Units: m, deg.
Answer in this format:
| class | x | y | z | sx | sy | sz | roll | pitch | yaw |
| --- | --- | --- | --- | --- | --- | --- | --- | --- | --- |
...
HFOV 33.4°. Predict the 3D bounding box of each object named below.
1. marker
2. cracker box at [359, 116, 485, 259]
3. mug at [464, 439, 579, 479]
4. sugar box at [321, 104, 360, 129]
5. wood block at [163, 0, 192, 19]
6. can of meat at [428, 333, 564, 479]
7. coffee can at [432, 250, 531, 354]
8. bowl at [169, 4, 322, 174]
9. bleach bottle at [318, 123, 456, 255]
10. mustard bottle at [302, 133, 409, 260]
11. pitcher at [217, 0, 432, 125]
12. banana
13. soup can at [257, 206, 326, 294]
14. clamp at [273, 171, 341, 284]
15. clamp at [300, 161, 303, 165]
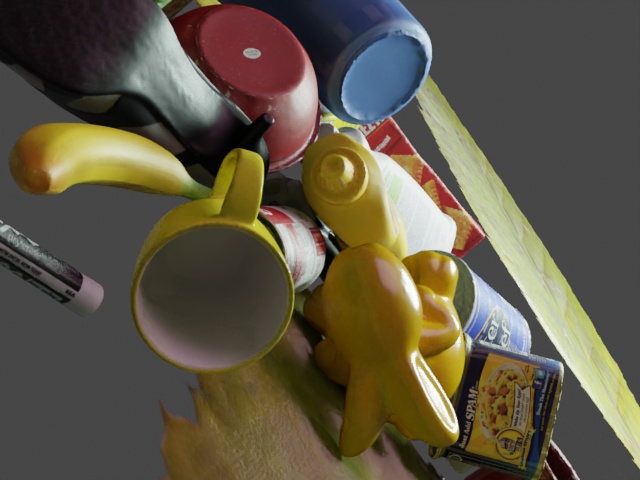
| class | x | y | z | sx | sy | sz | roll | pitch | yaw |
| --- | --- | --- | --- | --- | --- | --- | --- | --- | --- |
| marker | -0.151 | 0.001 | 0.505 | 0.121 | 0.020 | 0.020 | 41 | 20 | -41 |
| cracker box | 0.080 | -0.080 | 1.226 | 0.213 | 0.072 | 0.164 | 50 | -1 | -21 |
| mug | 0.181 | 0.227 | 0.911 | 0.117 | 0.081 | 0.093 | 46 | 17 | -29 |
| sugar box | -0.039 | -0.120 | 0.968 | 0.093 | 0.048 | 0.175 | 38 | 25 | 19 |
| wood block | -0.162 | -0.284 | 0.971 | 0.090 | 0.090 | 0.206 | 43 | 19 | -33 |
| can of meat | 0.140 | 0.133 | 0.845 | 0.084 | 0.102 | 0.057 | 15 | -6 | 1 |
| coffee can | 0.132 | 0.083 | 1.037 | 0.140 | 0.103 | 0.103 | 37 | 23 | -50 |
| bowl | -0.063 | -0.133 | 0.842 | 0.162 | 0.055 | 0.162 | 13 | 55 | -19 |
| bleach bottle | 0.054 | -0.039 | 1.021 | 0.250 | 0.068 | 0.102 | 49 | 56 | -52 |
| mustard bottle | 0.025 | -0.030 | 0.814 | 0.191 | 0.058 | 0.096 | 52 | 14 | -74 |
| pitcher | -0.008 | -0.220 | 0.982 | 0.149 | 0.145 | 0.243 | -6 | 43 | -35 |
| banana | -0.126 | -0.045 | 0.613 | 0.070 | 0.037 | 0.197 | 18 | 8 | 21 |
| soup can | -0.040 | 0.010 | 0.733 | 0.068 | 0.068 | 0.102 | 56 | 15 | 7 |
| clamp | -0.006 | 0.001 | 0.915 | 0.171 | 0.039 | 0.120 | 42 | 10 | -21 |
| clamp | -0.056 | -0.143 | 1.087 | 0.164 | 0.036 | 0.209 | 65 | 20 | 14 |
